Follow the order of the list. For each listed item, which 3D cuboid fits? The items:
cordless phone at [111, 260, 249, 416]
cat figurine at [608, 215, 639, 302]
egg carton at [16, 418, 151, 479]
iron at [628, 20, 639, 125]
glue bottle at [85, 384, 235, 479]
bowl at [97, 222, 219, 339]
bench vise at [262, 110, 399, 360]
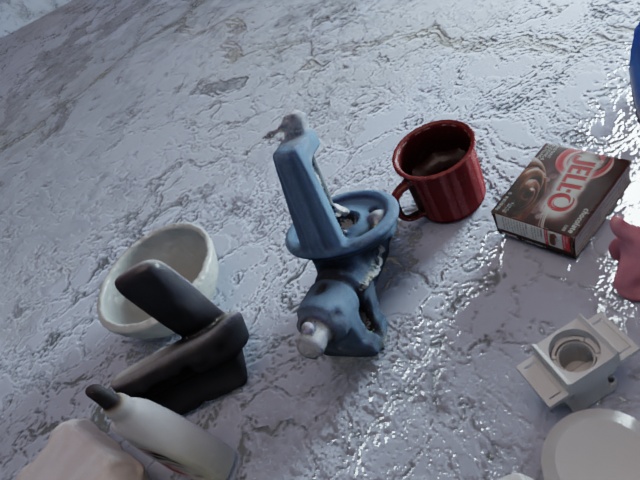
[{"bbox_3d":[-0.169,0.096,0.594,0.147,0.186,0.094,-31,42,3],"label":"cordless phone"},{"bbox_3d":[0.298,-0.013,0.458,0.127,0.118,0.067,-11,46,23],"label":"cat figurine"},{"bbox_3d":[-0.241,0.251,0.581,0.149,0.070,0.107,14,60,40],"label":"egg carton"},{"bbox_3d":[0.366,-0.172,0.546,0.118,0.142,0.258,-7,48,26],"label":"iron"},{"bbox_3d":[-0.151,0.173,0.520,0.078,0.174,0.037,-4,50,29],"label":"glue bottle"},{"bbox_3d":[-0.191,0.062,0.722,0.167,0.075,0.167,-17,44,18],"label":"bowl"},{"bbox_3d":[0.016,-0.002,0.545,0.121,0.220,0.207,-20,44,15],"label":"bench vise"}]
